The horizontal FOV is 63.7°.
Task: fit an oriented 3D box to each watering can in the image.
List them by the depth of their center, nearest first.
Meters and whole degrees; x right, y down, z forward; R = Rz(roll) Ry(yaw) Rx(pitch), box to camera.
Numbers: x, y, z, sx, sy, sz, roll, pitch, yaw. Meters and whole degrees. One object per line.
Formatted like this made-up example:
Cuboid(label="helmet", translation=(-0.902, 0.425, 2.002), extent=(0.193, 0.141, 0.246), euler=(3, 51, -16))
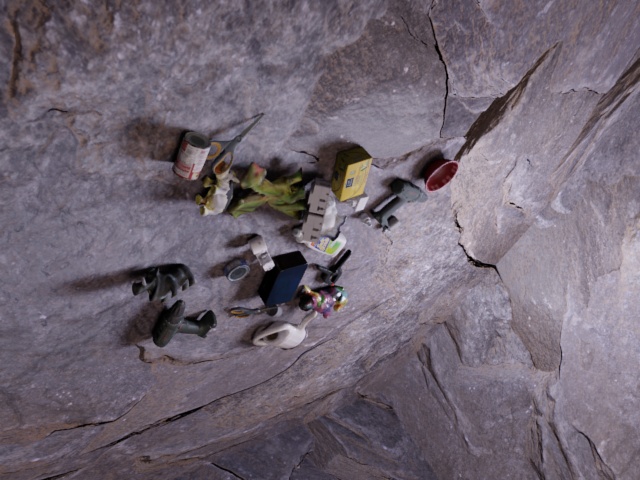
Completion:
Cuboid(label="watering can", translation=(-0.125, 0.398, 2.247), extent=(0.345, 0.106, 0.221), euler=(-24, -28, 17))

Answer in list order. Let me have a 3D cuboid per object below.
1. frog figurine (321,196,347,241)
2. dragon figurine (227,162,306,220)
Cuboid(label="frog figurine", translation=(0.005, -0.088, 1.752), extent=(0.157, 0.139, 0.123), euler=(51, -22, -27))
Cuboid(label="dragon figurine", translation=(-0.160, -0.118, 1.552), extent=(0.243, 0.124, 0.402), euler=(-11, -23, -7))
